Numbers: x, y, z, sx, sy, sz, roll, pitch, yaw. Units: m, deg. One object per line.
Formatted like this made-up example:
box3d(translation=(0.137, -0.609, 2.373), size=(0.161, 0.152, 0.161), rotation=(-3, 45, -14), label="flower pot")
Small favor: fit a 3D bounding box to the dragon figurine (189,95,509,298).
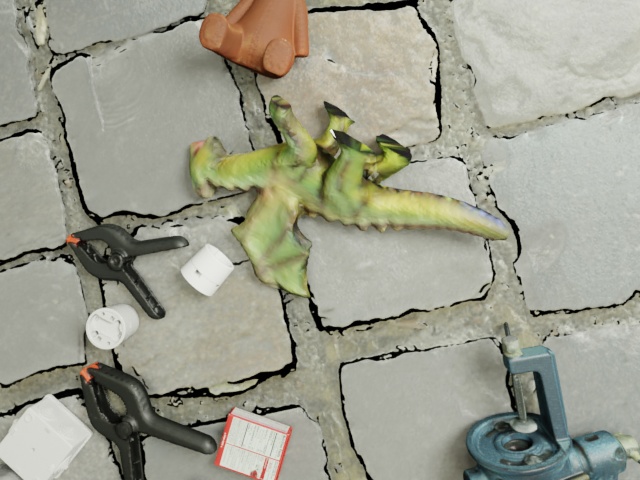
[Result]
box3d(translation=(0.002, -0.033, 0.663), size=(0.411, 0.124, 0.239), rotation=(34, 112, 6), label="dragon figurine")
